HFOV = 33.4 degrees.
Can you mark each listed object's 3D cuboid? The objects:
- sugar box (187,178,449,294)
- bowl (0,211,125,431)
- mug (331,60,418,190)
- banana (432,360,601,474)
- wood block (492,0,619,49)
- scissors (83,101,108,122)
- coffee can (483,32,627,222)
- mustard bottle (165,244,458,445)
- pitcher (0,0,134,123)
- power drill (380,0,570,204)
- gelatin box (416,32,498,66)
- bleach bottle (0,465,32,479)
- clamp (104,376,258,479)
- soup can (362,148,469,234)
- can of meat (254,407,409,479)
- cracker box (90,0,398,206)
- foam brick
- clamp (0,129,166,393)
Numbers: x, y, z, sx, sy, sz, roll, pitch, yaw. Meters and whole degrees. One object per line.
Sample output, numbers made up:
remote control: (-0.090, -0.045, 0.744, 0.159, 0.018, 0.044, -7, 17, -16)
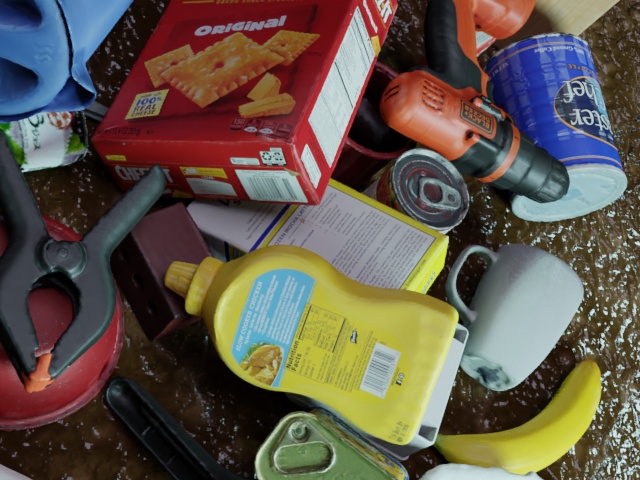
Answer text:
sugar box: (-0.005, 0.001, 0.786, 0.176, 0.048, 0.093, 27, 59, 20)
bowl: (-0.199, 0.040, 0.700, 0.161, 0.055, 0.162, 13, 60, -23)
mug: (0.016, -0.098, 0.872, 0.117, 0.082, 0.093, 49, 53, 0)
banana: (0.170, 0.150, 0.861, 0.197, 0.037, 0.069, -13, 72, -33)
wood block: (0.237, -0.263, 1.001, 0.090, 0.206, 0.090, 26, 56, -17)
scissors: (-0.236, -0.111, 0.779, 0.201, 0.016, 0.096, 39, 62, -15)
coffee can: (0.210, -0.101, 0.968, 0.102, 0.103, 0.140, 5, 64, -27)
mustard bottle: (-0.013, 0.056, 0.704, 0.192, 0.096, 0.058, 21, 15, 7)
pitcher: (-0.196, -0.203, 0.749, 0.145, 0.149, 0.242, 2, 35, 14)
power drill: (0.136, -0.135, 0.879, 0.184, 0.057, 0.187, 26, 55, -28)
gelatin box: (0.128, -0.173, 0.977, 0.089, 0.073, 0.030, -38, 88, -37)
bleach bottle: (-0.197, 0.185, 0.624, 0.250, 0.068, 0.102, 30, 54, -10)
clamp: (-0.060, 0.180, 0.672, 0.210, 0.036, 0.164, 34, 19, -10)
soup can: (0.062, -0.019, 0.844, 0.068, 0.102, 0.068, 13, 61, -23)
can of meat: (0.012, 0.158, 0.723, 0.102, 0.084, 0.057, 36, 92, 8)
cracker box: (-0.051, -0.129, 0.802, 0.072, 0.164, 0.213, 65, 37, -47)
foam brick: (-0.109, 0.022, 0.760, 0.051, 0.053, 0.078, -23, 78, -35)
clamp: (-0.155, 0.011, 0.676, 0.120, 0.039, 0.171, 1, 70, -16)
